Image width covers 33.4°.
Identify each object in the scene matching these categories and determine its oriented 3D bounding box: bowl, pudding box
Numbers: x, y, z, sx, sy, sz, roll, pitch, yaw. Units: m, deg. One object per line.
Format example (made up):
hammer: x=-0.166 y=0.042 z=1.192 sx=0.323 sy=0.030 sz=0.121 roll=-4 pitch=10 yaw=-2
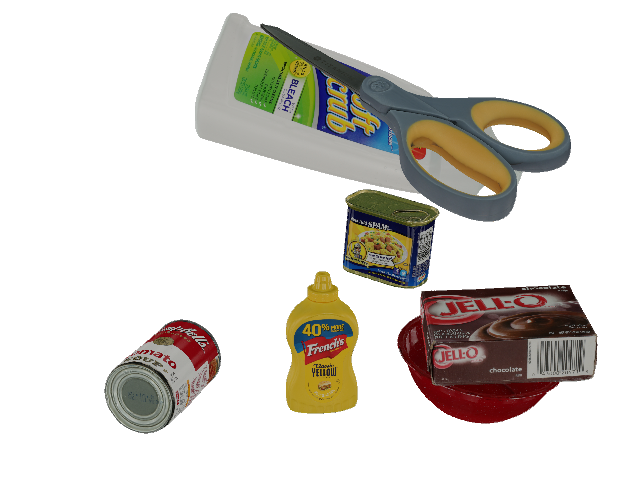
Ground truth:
bowl: x=0.152 y=0.129 z=1.035 sx=0.162 sy=0.055 sz=0.162 roll=4 pitch=26 yaw=-2
pudding box: x=0.129 y=0.065 z=0.752 sx=0.113 sy=0.039 sz=0.090 roll=-1 pitch=21 yaw=1

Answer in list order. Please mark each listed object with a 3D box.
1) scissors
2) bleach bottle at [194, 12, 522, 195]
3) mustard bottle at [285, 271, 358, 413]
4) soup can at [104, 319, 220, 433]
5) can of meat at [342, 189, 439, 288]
scissors: x=0.052 y=-0.077 z=0.562 sx=0.096 sy=0.016 sz=0.202 roll=-17 pitch=44 yaw=-20
bleach bottle: x=0.035 y=-0.095 z=0.828 sx=0.251 sy=0.102 sz=0.068 roll=15 pitch=-24 yaw=3
mustard bottle: x=0.002 y=0.134 z=1.421 sx=0.096 sy=0.192 sz=0.058 roll=-1 pitch=18 yaw=-6
soup can: x=-0.140 y=0.120 z=0.952 sx=0.069 sy=0.068 sz=0.102 roll=0 pitch=17 yaw=19
can of meat: x=0.075 y=-0.001 z=1.182 sx=0.102 sy=0.084 sz=0.057 roll=17 pitch=26 yaw=28
